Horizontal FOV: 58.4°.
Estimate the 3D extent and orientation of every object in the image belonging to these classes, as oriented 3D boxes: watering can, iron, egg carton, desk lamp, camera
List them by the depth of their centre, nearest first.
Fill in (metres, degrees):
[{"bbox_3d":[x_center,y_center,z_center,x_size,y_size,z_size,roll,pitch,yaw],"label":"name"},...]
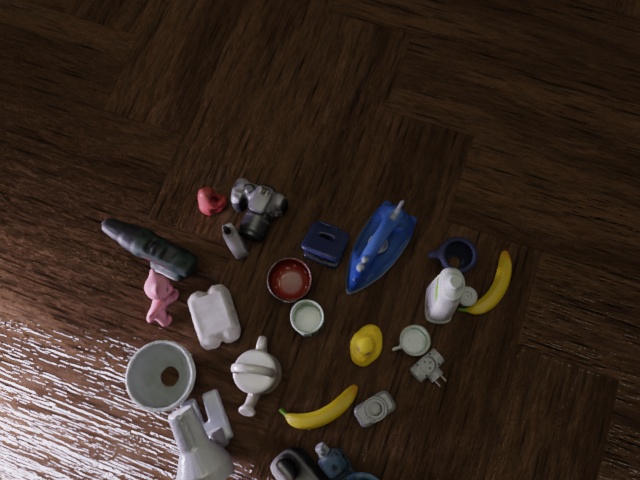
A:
[{"bbox_3d":[-0.265,0.444,1.267,0.118,0.213,0.203,-23,75,-4],"label":"desk lamp"},{"bbox_3d":[-0.146,0.309,1.308,0.101,0.194,0.173,-13,75,-1],"label":"watering can"},{"bbox_3d":[0.138,0.016,1.402,0.118,0.141,0.258,31,78,10],"label":"iron"},{"bbox_3d":[-0.258,0.188,1.409,0.107,0.069,0.150,-21,75,-3],"label":"egg carton"},{"bbox_3d":[-0.170,-0.074,1.460,0.143,0.101,0.137,20,77,8],"label":"camera"}]

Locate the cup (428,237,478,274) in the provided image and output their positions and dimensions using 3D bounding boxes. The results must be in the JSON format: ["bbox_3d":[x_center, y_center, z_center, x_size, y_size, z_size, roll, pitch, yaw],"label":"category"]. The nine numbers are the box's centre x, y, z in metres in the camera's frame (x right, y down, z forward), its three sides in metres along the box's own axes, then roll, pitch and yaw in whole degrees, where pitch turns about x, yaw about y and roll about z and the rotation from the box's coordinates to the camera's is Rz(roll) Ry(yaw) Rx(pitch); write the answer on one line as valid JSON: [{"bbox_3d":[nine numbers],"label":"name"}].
[{"bbox_3d":[0.321,0.046,1.411,0.117,0.095,0.092,1,75,3],"label":"cup"}]

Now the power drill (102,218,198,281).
[{"bbox_3d":[-0.394,0.030,1.385,0.229,0.208,0.076,23,77,8],"label":"power drill"}]

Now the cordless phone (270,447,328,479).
[{"bbox_3d":[-0.047,0.530,1.250,0.147,0.185,0.094,44,81,12],"label":"cordless phone"}]

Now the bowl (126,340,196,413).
[{"bbox_3d":[-0.372,0.327,1.374,0.167,0.075,0.167,-1,75,2],"label":"bowl"}]

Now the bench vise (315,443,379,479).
[{"bbox_3d":[0.054,0.540,1.225,0.207,0.220,0.121,32,79,10],"label":"bench vise"}]

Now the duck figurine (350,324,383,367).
[{"bbox_3d":[0.112,0.250,1.370,0.077,0.086,0.105,24,77,9],"label":"duck figurine"}]

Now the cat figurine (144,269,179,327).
[{"bbox_3d":[-0.398,0.140,1.403,0.067,0.118,0.128,9,76,5],"label":"cat figurine"}]

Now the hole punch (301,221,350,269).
[{"bbox_3d":[0.013,0.005,1.437,0.108,0.091,0.101,20,77,8],"label":"hole punch"}]

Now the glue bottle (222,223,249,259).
[{"bbox_3d":[-0.215,-0.007,1.406,0.037,0.173,0.078,-24,75,-4],"label":"glue bottle"}]

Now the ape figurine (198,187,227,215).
[{"bbox_3d":[-0.285,-0.108,1.478,0.077,0.092,0.076,42,81,12],"label":"ape figurine"}]
